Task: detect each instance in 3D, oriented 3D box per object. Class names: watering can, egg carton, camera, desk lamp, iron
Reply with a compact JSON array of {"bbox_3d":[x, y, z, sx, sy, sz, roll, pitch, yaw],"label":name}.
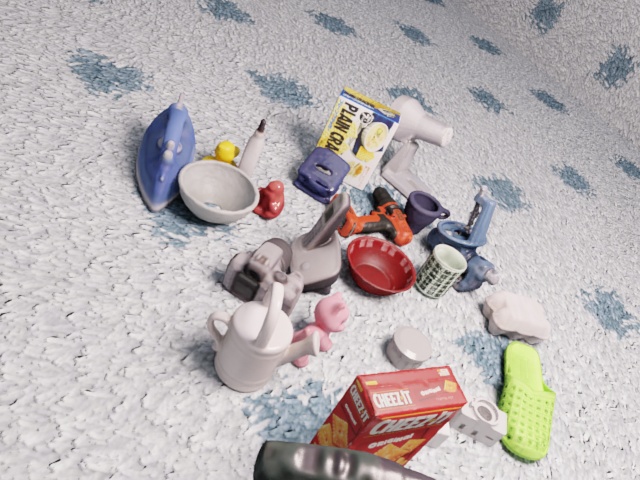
[{"bbox_3d":[-0.086,0.145,0.899,0.173,0.194,0.100,5,43,-26],"label":"watering can"},{"bbox_3d":[0.441,0.174,1.287,0.150,0.069,0.107,14,40,-17],"label":"egg carton"},{"bbox_3d":[-0.087,0.055,1.076,0.143,0.100,0.137,31,38,4],"label":"camera"},{"bbox_3d":[0.250,-0.252,1.534,0.203,0.213,0.118,45,41,20],"label":"desk lamp"},{"bbox_3d":[-0.310,-0.189,1.182,0.119,0.141,0.258,13,40,-18],"label":"iron"}]

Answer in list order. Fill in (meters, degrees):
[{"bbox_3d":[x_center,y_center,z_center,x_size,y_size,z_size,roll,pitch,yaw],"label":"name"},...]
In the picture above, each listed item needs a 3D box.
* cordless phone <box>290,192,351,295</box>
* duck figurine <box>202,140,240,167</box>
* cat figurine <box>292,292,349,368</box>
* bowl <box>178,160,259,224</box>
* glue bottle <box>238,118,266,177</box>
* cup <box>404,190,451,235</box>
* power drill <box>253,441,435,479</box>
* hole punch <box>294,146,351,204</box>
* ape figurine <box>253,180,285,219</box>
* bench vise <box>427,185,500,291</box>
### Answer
[{"bbox_3d":[0.010,0.004,1.124,0.094,0.185,0.147,13,40,-18],"label":"cordless phone"},{"bbox_3d":[-0.221,-0.180,1.272,0.077,0.086,0.105,45,41,20],"label":"duck figurine"},{"bbox_3d":[0.003,0.148,1.012,0.067,0.117,0.128,42,40,18],"label":"cat figurine"},{"bbox_3d":[-0.214,-0.087,1.179,0.168,0.074,0.167,17,39,-14],"label":"bowl"},{"bbox_3d":[-0.148,-0.194,1.261,0.037,0.173,0.078,20,39,-10],"label":"glue bottle"},{"bbox_3d":[0.253,-0.057,1.413,0.118,0.095,0.091,17,39,-14],"label":"cup"},{"bbox_3d":[0.014,0.334,0.735,0.230,0.208,0.075,20,39,-10],"label":"power drill"},{"bbox_3d":[0.007,-0.157,1.380,0.108,0.091,0.101,32,38,5],"label":"hole punch"},{"bbox_3d":[-0.105,-0.092,1.237,0.076,0.092,0.077,1,45,-30],"label":"ape figurine"},{"bbox_3d":[0.362,-0.003,1.317,0.122,0.219,0.207,-22,60,-44],"label":"bench vise"}]
